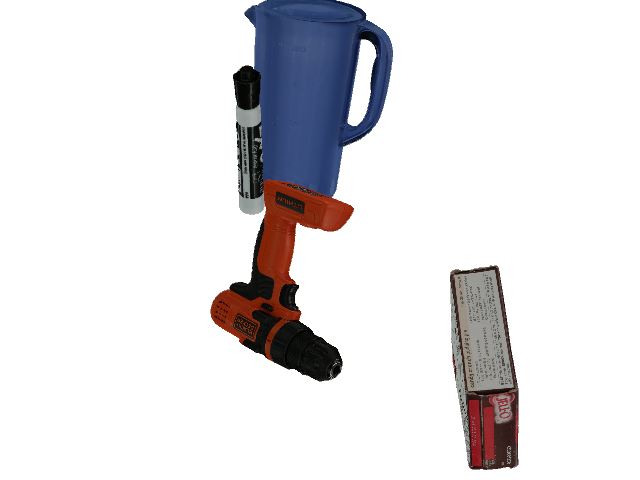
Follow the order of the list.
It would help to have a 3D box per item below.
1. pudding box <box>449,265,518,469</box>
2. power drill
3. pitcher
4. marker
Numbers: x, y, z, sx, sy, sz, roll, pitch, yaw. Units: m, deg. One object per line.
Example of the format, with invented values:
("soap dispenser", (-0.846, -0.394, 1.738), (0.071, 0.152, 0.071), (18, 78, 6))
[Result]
("pudding box", (0.114, 0.088, 0.743), (0.039, 0.113, 0.090), (-6, -45, 3))
("power drill", (-0.029, 0.040, 1.145), (0.185, 0.188, 0.057), (24, 10, 36))
("pitcher", (-0.012, -0.169, 1.303), (0.144, 0.243, 0.149), (-7, 27, -25))
("marker", (-0.050, -0.070, 0.754), (0.020, 0.121, 0.020), (0, 42, -1))
